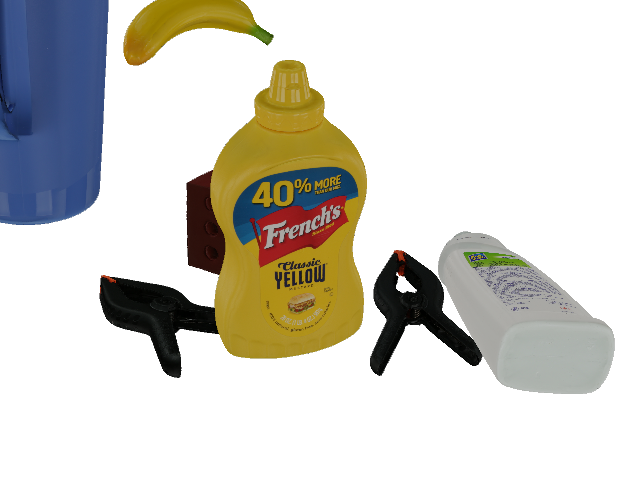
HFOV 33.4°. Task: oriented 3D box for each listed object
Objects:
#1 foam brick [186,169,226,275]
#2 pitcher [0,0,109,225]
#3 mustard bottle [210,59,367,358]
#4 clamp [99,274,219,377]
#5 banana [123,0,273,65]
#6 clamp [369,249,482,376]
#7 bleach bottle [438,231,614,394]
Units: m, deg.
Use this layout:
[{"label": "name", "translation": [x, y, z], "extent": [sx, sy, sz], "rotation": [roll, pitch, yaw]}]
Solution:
[{"label": "foam brick", "translation": [-0.078, -0.016, 0.906], "extent": [0.053, 0.078, 0.051], "rotation": [15, 25, 31]}, {"label": "pitcher", "translation": [-0.219, -0.134, 0.777], "extent": [0.145, 0.243, 0.148], "rotation": [27, 34, 36]}, {"label": "mustard bottle", "translation": [-0.019, -0.019, 0.660], "extent": [0.096, 0.192, 0.058], "rotation": [-8, 33, -15]}, {"label": "clamp", "translation": [-0.166, 0.084, 1.124], "extent": [0.210, 0.036, 0.164], "rotation": [18, 20, 28]}, {"label": "banana", "translation": [-0.125, -0.208, 1.017], "extent": [0.070, 0.037, 0.197], "rotation": [45, 38, 19]}, {"label": "clamp", "translation": [0.113, 0.080, 1.180], "extent": [0.120, 0.171, 0.039], "rotation": [5, -43, -5]}, {"label": "bleach bottle", "translation": [0.172, 0.050, 0.973], "extent": [0.102, 0.068, 0.251], "rotation": [4, 21, -10]}]
